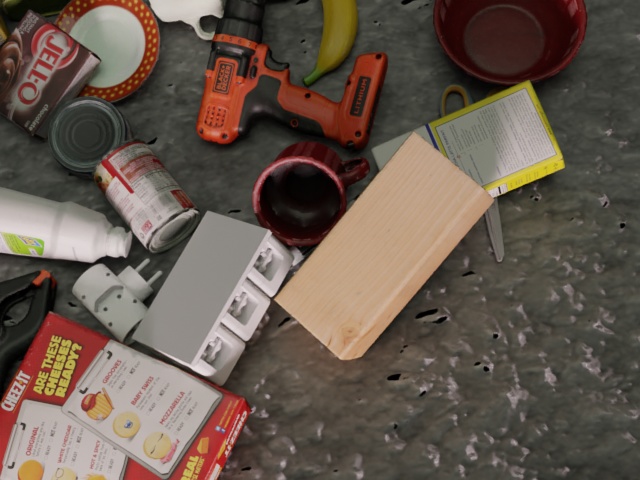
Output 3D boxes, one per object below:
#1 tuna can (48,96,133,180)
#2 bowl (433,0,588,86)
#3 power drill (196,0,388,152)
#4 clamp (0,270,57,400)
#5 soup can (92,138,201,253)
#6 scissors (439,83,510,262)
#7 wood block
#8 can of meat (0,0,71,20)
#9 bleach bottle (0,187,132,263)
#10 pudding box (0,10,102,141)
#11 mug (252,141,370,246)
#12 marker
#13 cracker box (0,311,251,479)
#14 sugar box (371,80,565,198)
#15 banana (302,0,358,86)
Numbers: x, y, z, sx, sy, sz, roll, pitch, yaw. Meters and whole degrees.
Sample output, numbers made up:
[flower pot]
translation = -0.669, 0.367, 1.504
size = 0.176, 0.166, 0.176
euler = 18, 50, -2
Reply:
[tuna can]
translation = -0.244, -0.109, 1.135
size = 0.086, 0.034, 0.086
euler = 0, 81, 3
[bowl]
translation = 0.201, -0.227, 1.146
size = 0.162, 0.055, 0.162
euler = -1, 72, 3
[power drill]
translation = -0.027, -0.178, 1.124
size = 0.188, 0.057, 0.184
euler = 13, 91, 9
[clamp]
translation = -0.338, 0.096, 1.076
size = 0.120, 0.039, 0.171
euler = 29, 69, 7
[soup can]
translation = -0.178, -0.045, 1.099
size = 0.068, 0.068, 0.102
euler = -37, 74, -9
[scissors]
translation = 0.189, -0.082, 1.119
size = 0.096, 0.016, 0.202
euler = -21, 72, -4
[wood block]
translation = 0.064, 0.008, 1.026
size = 0.091, 0.090, 0.206
euler = 41, 97, 14
[can of meat]
translation = -0.314, -0.300, 1.198
size = 0.102, 0.057, 0.084
euler = -12, 74, -1
[bleach bottle]
translation = -0.316, -0.017, 1.087
size = 0.251, 0.102, 0.068
euler = 11, 71, 2
[pudding box]
translation = -0.305, -0.178, 1.154
size = 0.090, 0.039, 0.113
euler = 35, 92, 13
[mug]
translation = -0.005, -0.055, 1.067
size = 0.117, 0.081, 0.093
euler = -24, 106, 15
[marker]
translation = -0.007, 0.001, 1.100
size = 0.121, 0.020, 0.020
euler = -37, 74, -9
[cracker box]
translation = -0.197, 0.187, 1.022
size = 0.214, 0.072, 0.164
euler = 22, 73, 11
[sugar box]
translation = 0.151, -0.084, 1.091
size = 0.176, 0.048, 0.093
euler = -23, 73, 10
[banana]
translation = 0.005, -0.268, 1.180
size = 0.069, 0.037, 0.198
euler = -6, 71, 1
